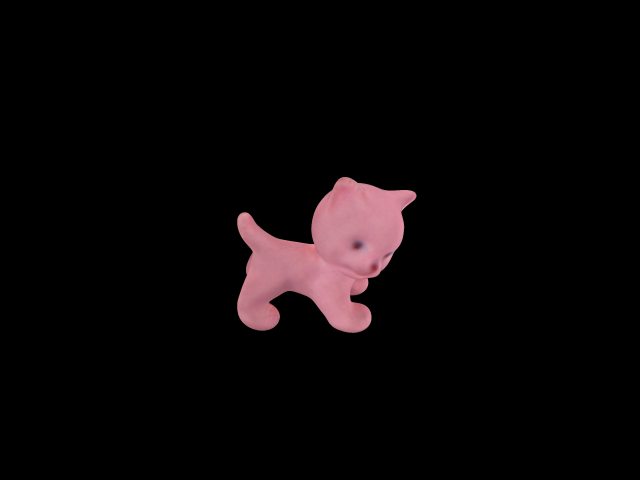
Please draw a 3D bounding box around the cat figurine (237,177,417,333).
[{"bbox_3d":[0.004,0.001,0.400,0.128,0.118,0.067,0,37,0],"label":"cat figurine"}]
